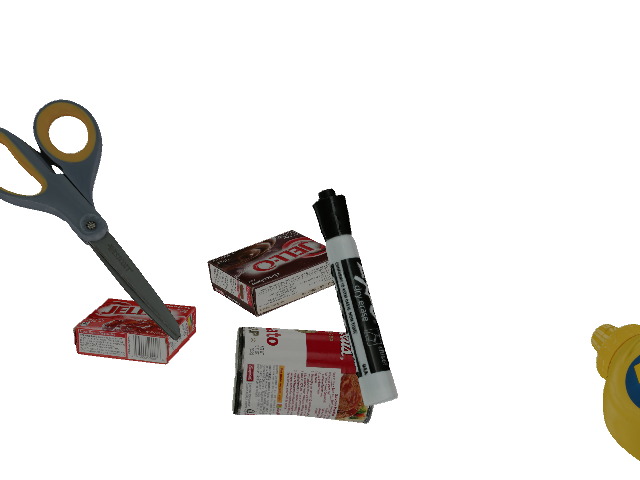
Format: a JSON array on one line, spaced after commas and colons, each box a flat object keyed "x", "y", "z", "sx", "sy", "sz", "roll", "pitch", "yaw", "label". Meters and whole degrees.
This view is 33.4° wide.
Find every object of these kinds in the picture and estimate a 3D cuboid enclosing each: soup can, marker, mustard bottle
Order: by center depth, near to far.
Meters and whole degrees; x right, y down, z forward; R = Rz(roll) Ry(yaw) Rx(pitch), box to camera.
[{"x": 0.018, "y": 0.030, "z": 0.584, "sx": 0.020, "sy": 0.121, "sz": 0.020, "roll": -14, "pitch": -13, "yaw": -3, "label": "marker"}, {"x": 0.220, "y": 0.101, "z": 0.609, "sx": 0.096, "sy": 0.058, "sz": 0.192, "roll": -18, "pitch": 31, "yaw": -17, "label": "mustard bottle"}, {"x": -0.013, "y": 0.101, "z": 0.805, "sx": 0.102, "sy": 0.068, "sz": 0.068, "roll": 4, "pitch": 0, "yaw": -5, "label": "soup can"}]

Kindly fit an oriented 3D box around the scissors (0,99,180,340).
[{"x": -0.144, "y": -0.025, "z": 0.708, "sx": 0.202, "sy": 0.096, "sz": 0.016, "roll": 34, "pitch": -26, "yaw": 12, "label": "scissors"}]

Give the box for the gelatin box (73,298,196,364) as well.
[{"x": -0.166, "y": 0.080, "z": 0.960, "sx": 0.089, "sy": 0.030, "sz": 0.073, "roll": 5, "pitch": 19, "yaw": 14, "label": "gelatin box"}]

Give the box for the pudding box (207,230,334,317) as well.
[{"x": -0.046, "y": 0.032, "z": 1.113, "sx": 0.113, "sy": 0.039, "sz": 0.090, "roll": -23, "pitch": 28, "yaw": -29, "label": "pudding box"}]
